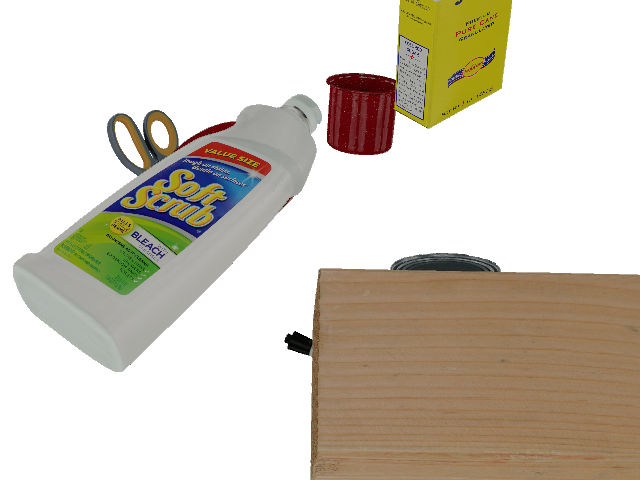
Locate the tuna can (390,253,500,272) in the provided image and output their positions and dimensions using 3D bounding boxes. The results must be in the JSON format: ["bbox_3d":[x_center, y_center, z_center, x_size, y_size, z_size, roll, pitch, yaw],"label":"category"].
[{"bbox_3d":[0.098,0.037,0.838,0.086,0.034,0.086,-1,15,0],"label":"tuna can"}]

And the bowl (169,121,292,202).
[{"bbox_3d":[-0.095,-0.062,0.992,0.162,0.055,0.162,-21,32,14],"label":"bowl"}]

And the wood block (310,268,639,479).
[{"bbox_3d":[0.099,0.071,0.532,0.206,0.091,0.090,1,-21,-2],"label":"wood block"}]

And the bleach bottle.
[{"bbox_3d":[-0.092,-0.025,0.764,0.103,0.250,0.068,32,-30,20],"label":"bleach bottle"}]

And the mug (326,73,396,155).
[{"bbox_3d":[0.057,-0.157,1.315,0.093,0.081,0.117,17,26,28],"label":"mug"}]

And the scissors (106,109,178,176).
[{"bbox_3d":[-0.166,-0.062,1.199,0.016,0.201,0.096,-18,20,45],"label":"scissors"}]

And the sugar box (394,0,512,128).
[{"bbox_3d":[0.105,-0.182,0.814,0.093,0.176,0.048,-31,51,-31],"label":"sugar box"}]

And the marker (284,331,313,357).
[{"bbox_3d":[0.021,0.117,1.033,0.121,0.020,0.020,21,5,12],"label":"marker"}]
